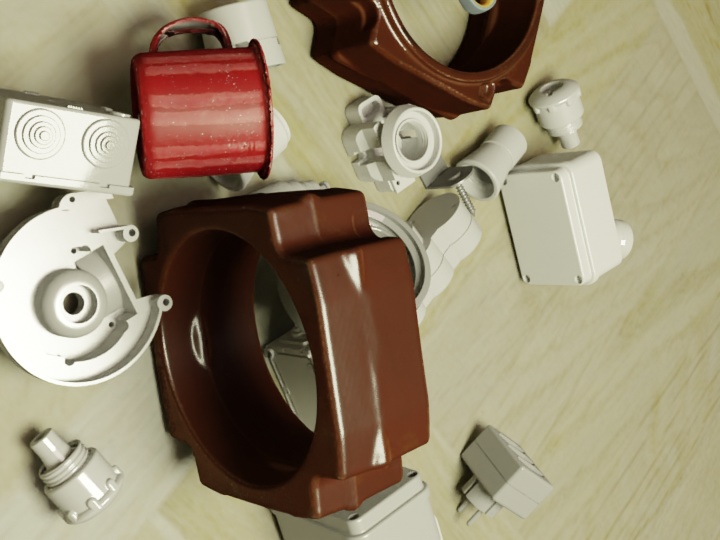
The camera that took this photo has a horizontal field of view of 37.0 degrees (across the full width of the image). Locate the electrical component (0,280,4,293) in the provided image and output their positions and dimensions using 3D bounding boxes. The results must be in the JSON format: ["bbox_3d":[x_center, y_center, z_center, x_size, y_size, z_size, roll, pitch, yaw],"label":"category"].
[{"bbox_3d":[-0.240,-0.007,0.632,0.047,0.083,0.075,46,65,-30],"label":"electrical component"}]

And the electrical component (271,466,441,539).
[{"bbox_3d":[-0.006,0.182,0.805,0.078,0.113,0.057,-29,112,-34],"label":"electrical component"}]

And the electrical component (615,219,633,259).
[{"bbox_3d":[0.233,-0.030,1.036,0.046,0.040,0.040,4,89,-32],"label":"electrical component"}]

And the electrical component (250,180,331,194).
[{"bbox_3d":[-0.054,-0.048,0.805,0.078,0.040,0.040,-28,108,-35],"label":"electrical component"}]

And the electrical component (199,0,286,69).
[{"bbox_3d":[-0.086,-0.164,0.769,0.055,0.055,0.047,-20,101,-36],"label":"electrical component"}]

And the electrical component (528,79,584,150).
[{"bbox_3d":[0.186,-0.142,0.992,0.048,0.048,0.062,-43,123,-29],"label":"electrical component"}]

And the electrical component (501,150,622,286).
[{"bbox_3d":[0.180,-0.045,0.968,0.057,0.078,0.113,-26,107,-38],"label":"electrical component"}]

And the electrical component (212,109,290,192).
[{"bbox_3d":[-0.083,-0.090,0.778,0.055,0.045,0.045,-48,118,-27],"label":"electrical component"}]

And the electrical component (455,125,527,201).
[{"bbox_3d":[0.117,-0.097,0.941,0.065,0.044,0.044,-49,119,-32],"label":"electrical component"}]

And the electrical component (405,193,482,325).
[{"bbox_3d":[0.036,-0.014,0.870,0.138,0.052,0.073,-52,121,-24],"label":"electrical component"}]

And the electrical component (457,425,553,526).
[{"bbox_3d":[0.115,0.189,0.937,0.047,0.065,0.076,37,98,-33],"label":"electrical component"}]

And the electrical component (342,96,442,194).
[{"bbox_3d":[0.028,-0.101,0.858,0.058,0.057,0.078,-36,113,-32],"label":"electrical component"}]

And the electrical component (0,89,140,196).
[{"bbox_3d":[-0.193,-0.081,0.659,0.100,0.100,0.048,5,101,-38],"label":"electrical component"}]

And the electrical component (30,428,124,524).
[{"bbox_3d":[-0.189,0.131,0.703,0.048,0.048,0.062,-46,110,-28],"label":"electrical component"}]

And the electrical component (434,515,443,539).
[{"bbox_3d":[0.013,0.227,0.855,0.095,0.059,0.053,-26,107,-35],"label":"electrical component"}]

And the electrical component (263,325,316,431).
[{"bbox_3d":[-0.023,0.075,0.820,0.061,0.062,0.096,-33,111,-33],"label":"electrical component"}]

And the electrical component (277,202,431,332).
[{"bbox_3d":[0.000,0.000,0.782,0.108,0.060,0.108,13,56,-19],"label":"electrical component"}]
